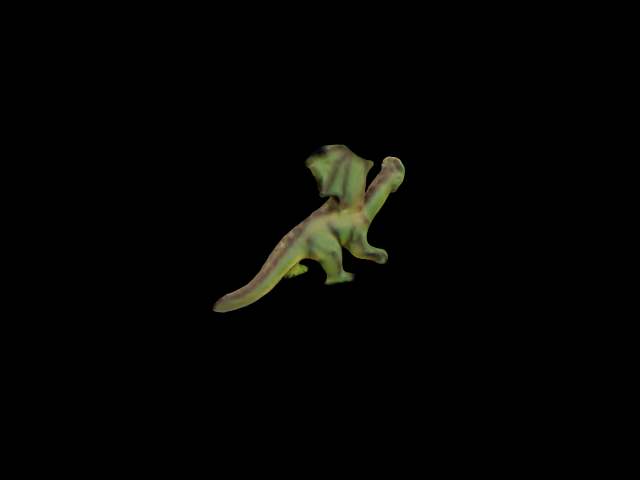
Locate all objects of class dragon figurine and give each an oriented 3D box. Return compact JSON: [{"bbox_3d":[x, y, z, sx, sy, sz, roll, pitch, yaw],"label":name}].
[{"bbox_3d":[0.003,-0.043,0.850,0.414,0.238,0.123,-22,33,-36],"label":"dragon figurine"}]
